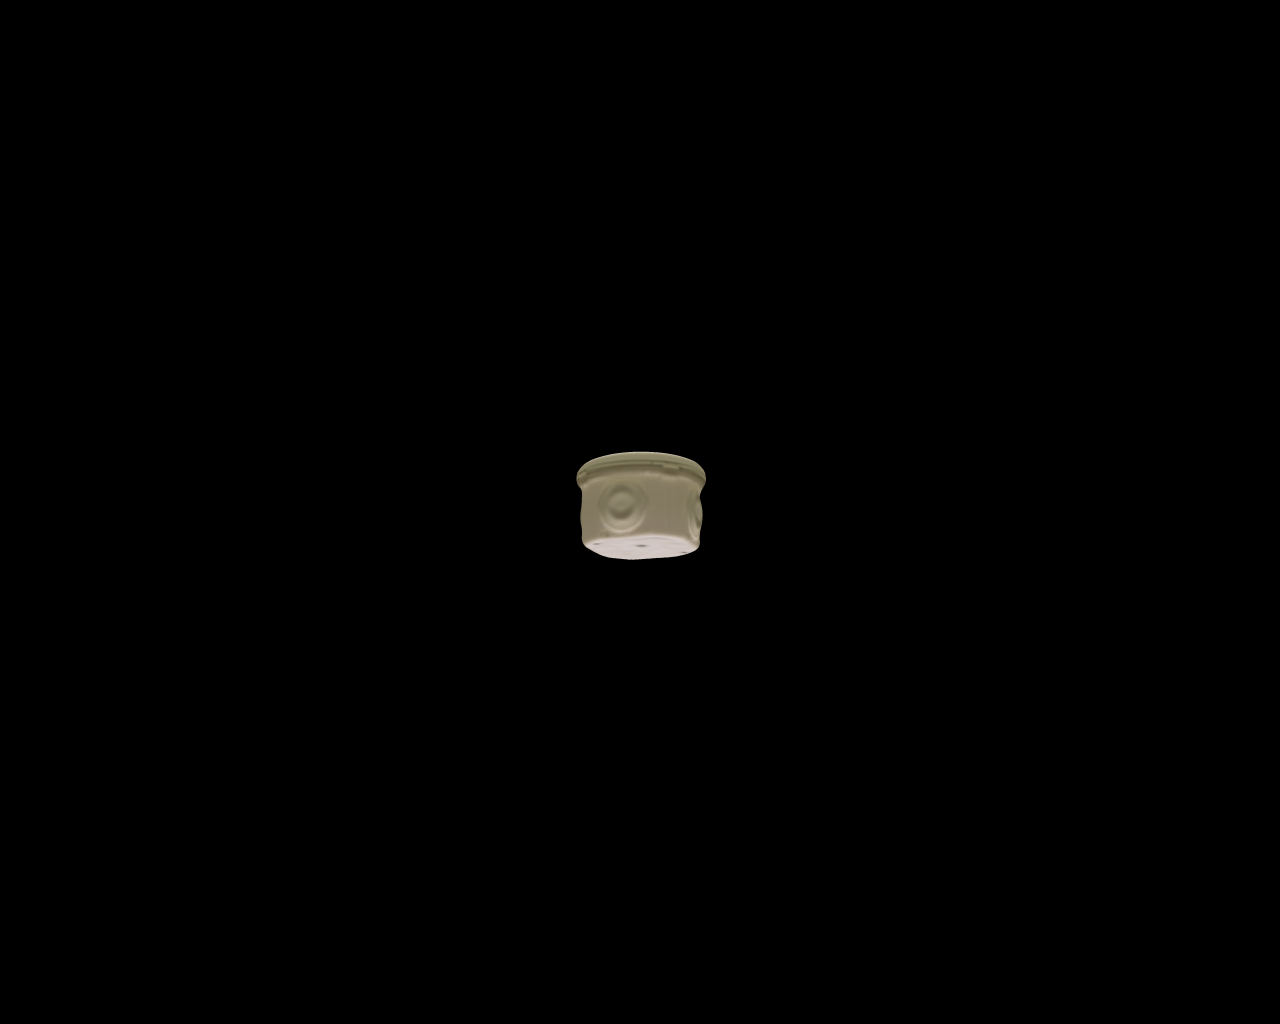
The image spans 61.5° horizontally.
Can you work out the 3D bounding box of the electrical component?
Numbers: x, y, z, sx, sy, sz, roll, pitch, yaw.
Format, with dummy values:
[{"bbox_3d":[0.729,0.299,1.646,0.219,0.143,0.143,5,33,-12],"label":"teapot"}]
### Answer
[{"bbox_3d":[0.001,-0.003,0.650,0.080,0.051,0.080,0,-14,0],"label":"electrical component"}]
